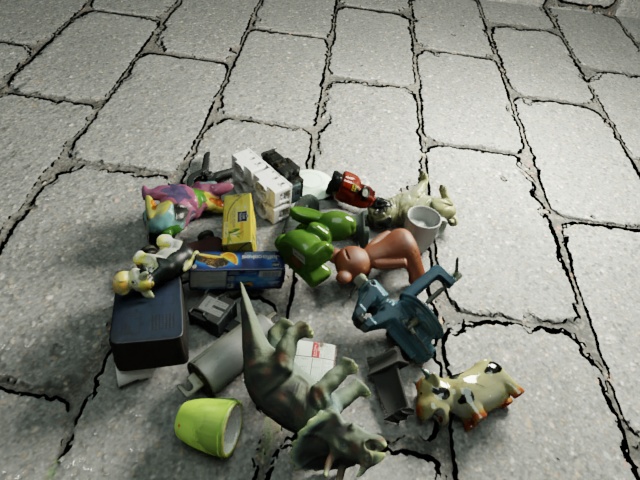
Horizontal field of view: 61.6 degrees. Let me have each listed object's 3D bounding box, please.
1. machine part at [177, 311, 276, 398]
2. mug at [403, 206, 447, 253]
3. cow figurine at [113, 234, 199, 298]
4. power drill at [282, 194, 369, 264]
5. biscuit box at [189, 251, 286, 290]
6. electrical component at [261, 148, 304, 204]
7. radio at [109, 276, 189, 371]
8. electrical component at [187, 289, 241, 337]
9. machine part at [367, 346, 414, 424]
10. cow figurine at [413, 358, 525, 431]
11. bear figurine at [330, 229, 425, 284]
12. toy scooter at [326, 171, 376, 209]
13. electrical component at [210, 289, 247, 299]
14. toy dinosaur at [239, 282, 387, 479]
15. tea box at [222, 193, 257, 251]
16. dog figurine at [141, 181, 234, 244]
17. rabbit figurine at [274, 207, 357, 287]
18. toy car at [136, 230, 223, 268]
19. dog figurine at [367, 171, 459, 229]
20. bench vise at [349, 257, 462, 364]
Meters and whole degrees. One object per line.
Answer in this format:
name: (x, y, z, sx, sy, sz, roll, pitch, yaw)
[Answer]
machine part: (-0.162, 0.214, 1.020, 0.079, 0.079, 0.243, 34, 49, 25)
mug: (0.247, -0.020, 1.289, 0.109, 0.107, 0.081, -10, 48, -23)
cow figurine: (-0.315, 0.061, 1.046, 0.098, 0.068, 0.167, 18, 39, 22)
power drill: (0.014, -0.016, 1.286, 0.207, 0.085, 0.232, 1, 41, 5)
biscuit box: (-0.178, 0.064, 1.151, 0.203, 0.059, 0.063, 0, 40, -13)
electrical component: (-0.097, -0.154, 1.381, 0.058, 0.114, 0.134, -27, 52, -28)
radio: (-0.328, 0.147, 1.040, 0.131, 0.073, 0.230, -7, 31, -13)
electrical component: (-0.201, 0.157, 1.095, 0.119, 0.047, 0.075, 23, 47, 18)
machine part: (0.135, 0.271, 1.010, 0.084, 0.039, 0.139, -23, 50, 15)
cow figurine: (0.263, 0.281, 0.998, 0.195, 0.085, 0.127, -20, 56, -22)
bear figurine: (0.126, 0.055, 1.210, 0.196, 0.131, 0.120, -25, 40, -3)
toy scooter: (0.085, -0.121, 1.355, 0.135, 0.184, 0.075, 20, 89, -1)
electrical component: (-0.195, 0.100, 1.173, 0.094, 0.021, 0.063, -30, 54, -32)
toy dinosaur: (-0.052, 0.253, 0.934, 0.405, 0.131, 0.192, 33, 63, 24)
tea box: (-0.183, -0.018, 1.237, 0.068, 0.098, 0.170, -8, 46, -2)
dog figurine: (-0.308, -0.076, 1.278, 0.219, 0.108, 0.192, -9, 36, -20)
rabbit figurine: (-0.002, -0.004, 1.166, 0.159, 0.121, 0.170, 32, 56, 33)
toy car: (-0.307, 0.039, 1.200, 0.202, 0.053, 0.089, -19, 60, -29)
dog figurine: (0.230, -0.059, 1.350, 0.190, 0.121, 0.173, -35, 52, -18)
bench vise: (0.188, 0.125, 1.109, 0.240, 0.128, 0.224, -38, 65, -16)
